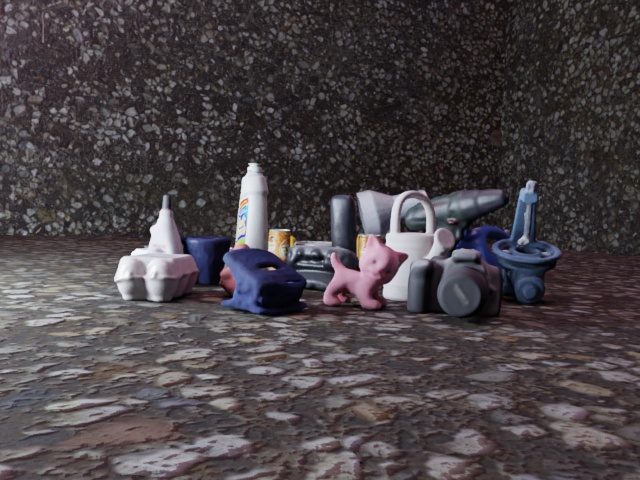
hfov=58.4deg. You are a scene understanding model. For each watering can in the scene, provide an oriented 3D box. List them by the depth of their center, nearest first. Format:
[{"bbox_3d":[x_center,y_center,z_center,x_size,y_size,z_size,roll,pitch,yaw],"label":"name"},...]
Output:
[{"bbox_3d":[0.172,0.009,1.020,0.172,0.194,0.101,4,3,42],"label":"watering can"}]

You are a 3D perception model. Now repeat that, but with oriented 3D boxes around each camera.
[{"bbox_3d":[0.198,0.064,0.853,0.143,0.101,0.137,3,3,17],"label":"camera"}]

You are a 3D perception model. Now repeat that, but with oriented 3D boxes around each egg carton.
[{"bbox_3d":[-0.267,0.060,0.947,0.107,0.069,0.150,2,2,4],"label":"egg carton"}]

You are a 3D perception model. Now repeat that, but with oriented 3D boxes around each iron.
[{"bbox_3d":[0.392,0.032,1.300,0.259,0.141,0.118,0,3,-43],"label":"iron"}]

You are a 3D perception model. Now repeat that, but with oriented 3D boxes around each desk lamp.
[{"bbox_3d":[0.183,-0.014,1.364,0.203,0.213,0.118,2,3,0],"label":"desk lamp"}]

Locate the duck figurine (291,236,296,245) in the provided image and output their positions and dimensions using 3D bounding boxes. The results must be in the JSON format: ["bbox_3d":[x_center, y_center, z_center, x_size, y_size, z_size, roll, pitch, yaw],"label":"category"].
[{"bbox_3d":[-0.093,0.031,1.570,0.105,0.086,0.077,1,3,-13],"label":"duck figurine"}]

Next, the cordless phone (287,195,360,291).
[{"bbox_3d":[0.010,0.004,1.121,0.147,0.185,0.094,3,3,22],"label":"cordless phone"}]

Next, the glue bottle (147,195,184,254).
[{"bbox_3d":[-0.293,0.001,1.086,0.078,0.173,0.037,3,3,24],"label":"glue bottle"}]

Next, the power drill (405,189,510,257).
[{"bbox_3d":[0.280,-0.001,1.189,0.228,0.208,0.076,4,3,41],"label":"power drill"}]

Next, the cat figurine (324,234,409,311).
[{"bbox_3d":[0.073,0.049,0.916,0.127,0.118,0.067,3,3,21],"label":"cat figurine"}]

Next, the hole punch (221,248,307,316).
[{"bbox_3d":[-0.079,0.059,0.848,0.100,0.091,0.109,4,3,39],"label":"hole punch"}]

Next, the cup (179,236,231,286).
[{"bbox_3d":[-0.234,0.041,1.116,0.118,0.095,0.091,2,3,-4],"label":"cup"}]

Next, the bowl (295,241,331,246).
[{"bbox_3d":[0.015,0.043,1.504,0.167,0.075,0.167,2,2,0],"label":"bowl"}]

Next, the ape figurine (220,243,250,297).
[{"bbox_3d":[-0.132,0.051,0.983,0.078,0.092,0.076,2,3,-10],"label":"ape figurine"}]

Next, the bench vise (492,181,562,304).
[{"bbox_3d":[0.373,0.001,1.085,0.121,0.220,0.207,2,3,-8],"label":"bench vise"}]
